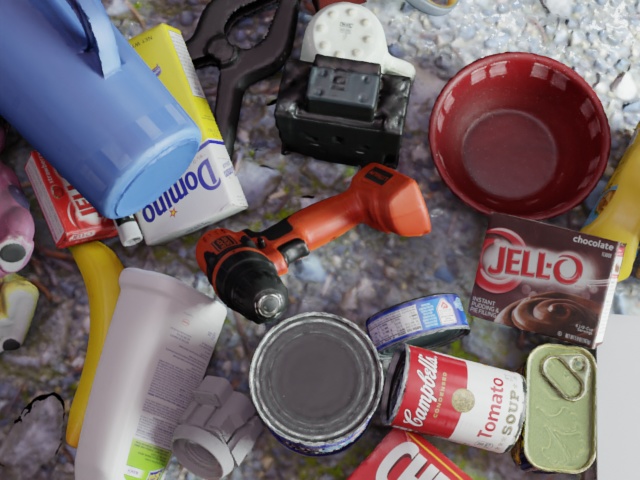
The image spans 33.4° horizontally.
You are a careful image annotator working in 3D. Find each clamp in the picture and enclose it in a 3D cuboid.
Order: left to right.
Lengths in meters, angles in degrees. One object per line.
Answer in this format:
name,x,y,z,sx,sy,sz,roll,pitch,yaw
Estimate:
clamp,-0.086,-0.162,1.001,0.210,0.036,0.164,-41,80,-5

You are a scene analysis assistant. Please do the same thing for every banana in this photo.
banana,-0.196,0.081,0.942,0.070,0.037,0.198,-16,70,27

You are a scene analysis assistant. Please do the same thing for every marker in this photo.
marker,-0.187,-0.051,0.943,0.020,0.020,0.121,-23,74,-5

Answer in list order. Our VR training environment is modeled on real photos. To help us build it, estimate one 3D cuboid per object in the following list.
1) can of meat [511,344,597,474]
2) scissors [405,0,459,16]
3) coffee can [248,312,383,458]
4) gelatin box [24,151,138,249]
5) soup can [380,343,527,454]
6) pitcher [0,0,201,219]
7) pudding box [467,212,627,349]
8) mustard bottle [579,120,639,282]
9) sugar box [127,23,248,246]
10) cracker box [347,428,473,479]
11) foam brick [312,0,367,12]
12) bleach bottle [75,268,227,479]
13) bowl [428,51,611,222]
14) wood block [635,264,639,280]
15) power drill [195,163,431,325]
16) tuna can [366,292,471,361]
can of meat,0.192,0.144,0.890,0.057,0.084,0.102,4,75,2
scissors,0.062,-0.227,0.979,0.096,0.016,0.201,51,49,-2
coffee can,-0.003,0.122,0.870,0.103,0.140,0.103,0,75,1
gelatin box,-0.213,-0.041,0.956,0.073,0.030,0.089,-13,68,-37
soup can,0.106,0.128,0.855,0.102,0.068,0.068,15,76,-6
pitcher,-0.210,-0.142,0.877,0.145,0.149,0.243,-44,82,7
pudding box,0.187,0.032,0.885,0.114,0.039,0.090,14,97,24
mustard bottle,0.265,-0.024,0.927,0.058,0.096,0.191,31,78,8
sugar box,-0.140,-0.092,0.952,0.093,0.048,0.176,-24,83,15
cracker box,0.058,0.278,0.850,0.164,0.072,0.213,39,80,22
foam brick,0.008,-0.264,1.019,0.053,0.051,0.078,-19,76,-1
bleach bottle,-0.159,0.157,0.886,0.068,0.102,0.251,9,74,35
bowl,0.176,-0.086,0.966,0.162,0.055,0.162,0,75,1
wood block,0.340,-0.012,0.866,0.091,0.206,0.090,28,77,9
power drill,-0.006,0.001,0.896,0.187,0.185,0.057,-23,111,-12
tuna can,0.083,0.074,0.910,0.086,0.086,0.034,-15,74,-3
